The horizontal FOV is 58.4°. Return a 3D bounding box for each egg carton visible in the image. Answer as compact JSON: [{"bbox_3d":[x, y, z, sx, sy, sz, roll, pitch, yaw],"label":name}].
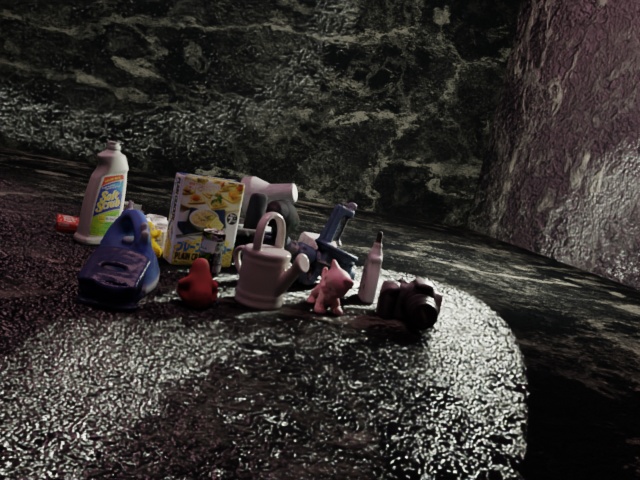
[{"bbox_3d":[-0.011,0.021,1.795,0.107,0.069,0.150,9,10,-18],"label":"egg carton"}]

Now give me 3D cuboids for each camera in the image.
[{"bbox_3d":[0.206,0.138,1.267,0.143,0.101,0.137,12,9,-1],"label":"camera"}]

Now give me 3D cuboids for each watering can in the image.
[{"bbox_3d":[-0.102,0.040,1.173,0.172,0.194,0.101,13,9,8],"label":"watering can"}]

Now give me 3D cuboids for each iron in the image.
[{"bbox_3d":[-0.379,0.007,1.182,0.119,0.141,0.257,6,11,-31],"label":"iron"}]

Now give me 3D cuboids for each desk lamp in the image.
[{"bbox_3d":[-0.159,-0.084,1.789,0.203,0.213,0.118,14,9,11],"label":"desk lamp"}]

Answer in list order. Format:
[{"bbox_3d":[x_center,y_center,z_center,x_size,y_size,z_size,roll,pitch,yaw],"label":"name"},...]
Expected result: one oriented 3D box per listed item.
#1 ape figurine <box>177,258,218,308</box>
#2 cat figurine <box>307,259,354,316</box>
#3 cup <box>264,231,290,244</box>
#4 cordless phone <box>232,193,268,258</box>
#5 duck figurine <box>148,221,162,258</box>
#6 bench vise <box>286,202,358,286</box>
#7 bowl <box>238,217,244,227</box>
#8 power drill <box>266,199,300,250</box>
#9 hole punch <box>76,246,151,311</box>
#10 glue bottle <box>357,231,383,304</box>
[{"bbox_3d":[-0.230,0.079,1.092,0.078,0.092,0.076,10,9,-13],"label":"ape figurine"},{"bbox_3d":[0.025,0.097,1.229,0.067,0.118,0.127,9,10,-19],"label":"cat figurine"},{"bbox_3d":[-0.125,0.029,1.519,0.091,0.095,0.118,16,10,21],"label":"cup"},{"bbox_3d":[-0.217,-0.045,1.567,0.148,0.185,0.093,5,12,-37],"label":"cordless phone"},{"bbox_3d":[-0.427,-0.005,1.369,0.105,0.086,0.077,6,11,-32],"label":"duck figurine"},{"bbox_3d":[0.022,0.008,1.443,0.121,0.220,0.208,19,12,37],"label":"bench vise"},{"bbox_3d":[-0.292,-0.032,1.743,0.167,0.075,0.167,12,9,-2],"label":"bowl"},{"bbox_3d":[-0.100,0.004,1.346,0.075,0.208,0.230,13,9,5],"label":"power drill"},{"bbox_3d":[-0.360,0.066,1.008,0.108,0.091,0.101,11,9,-4],"label":"hole punch"},{"bbox_3d":[0.129,0.063,1.393,0.037,0.173,0.078,11,9,-8],"label":"glue bottle"}]
